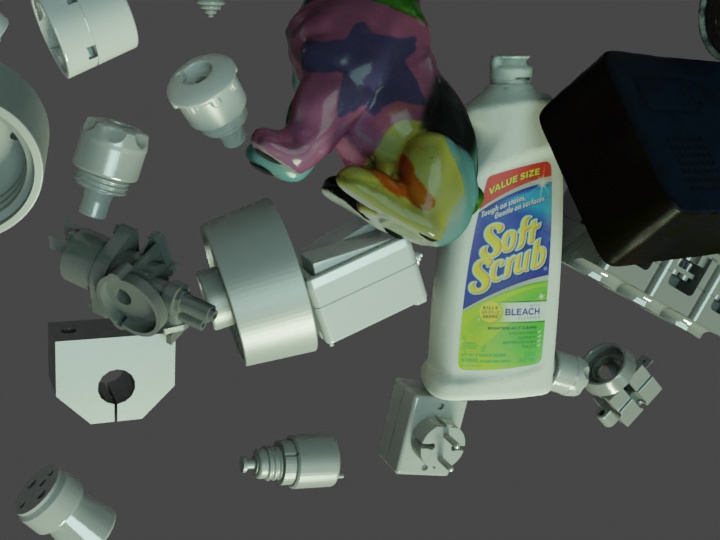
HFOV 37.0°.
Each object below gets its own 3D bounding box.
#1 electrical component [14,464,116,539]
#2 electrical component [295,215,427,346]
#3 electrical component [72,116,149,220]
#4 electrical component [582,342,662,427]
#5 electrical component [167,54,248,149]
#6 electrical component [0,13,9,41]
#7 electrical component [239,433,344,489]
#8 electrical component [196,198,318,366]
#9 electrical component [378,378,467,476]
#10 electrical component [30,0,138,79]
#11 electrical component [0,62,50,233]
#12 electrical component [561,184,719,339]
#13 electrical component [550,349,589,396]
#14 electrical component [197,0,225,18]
[{"bbox_3d":[-0.204,0.167,0.743,0.045,0.045,0.055,-44,118,-5],"label":"electrical component"},{"bbox_3d":[0.000,0.000,0.767,0.096,0.062,0.061,-25,115,-14],"label":"electrical component"},{"bbox_3d":[-0.163,-0.064,0.687,0.043,0.043,0.062,14,102,-27],"label":"electrical component"},{"bbox_3d":[0.215,0.093,0.901,0.066,0.048,0.055,-47,126,-3],"label":"electrical component"},{"bbox_3d":[-0.094,-0.107,0.704,0.048,0.048,0.062,-37,138,-9],"label":"electrical component"},{"bbox_3d":[-0.239,-0.153,0.627,0.044,0.044,0.065,-49,123,-2],"label":"electrical component"},{"bbox_3d":[-0.051,0.143,0.804,0.078,0.040,0.040,1,106,-24],"label":"electrical component"},{"bbox_3d":[-0.074,0.012,0.716,0.060,0.108,0.108,-18,113,-11],"label":"electrical component"},{"bbox_3d":[0.055,0.128,0.824,0.047,0.077,0.065,7,103,-25],"label":"electrical component"},{"bbox_3d":[-0.166,-0.150,0.651,0.047,0.055,0.055,-26,115,-18],"label":"electrical component"},{"bbox_3d":[-0.236,-0.066,0.626,0.108,0.060,0.108,-9,127,-12],"label":"electrical component"},{"bbox_3d":[0.227,-0.004,0.849,0.150,0.089,0.061,26,95,-28],"label":"electrical component"},{"bbox_3d":[0.154,0.080,0.876,0.061,0.035,0.035,17,99,-19],"label":"electrical component"},{"bbox_3d":[-0.093,-0.205,0.661,0.062,0.061,0.096,-3,108,-23],"label":"electrical component"}]
